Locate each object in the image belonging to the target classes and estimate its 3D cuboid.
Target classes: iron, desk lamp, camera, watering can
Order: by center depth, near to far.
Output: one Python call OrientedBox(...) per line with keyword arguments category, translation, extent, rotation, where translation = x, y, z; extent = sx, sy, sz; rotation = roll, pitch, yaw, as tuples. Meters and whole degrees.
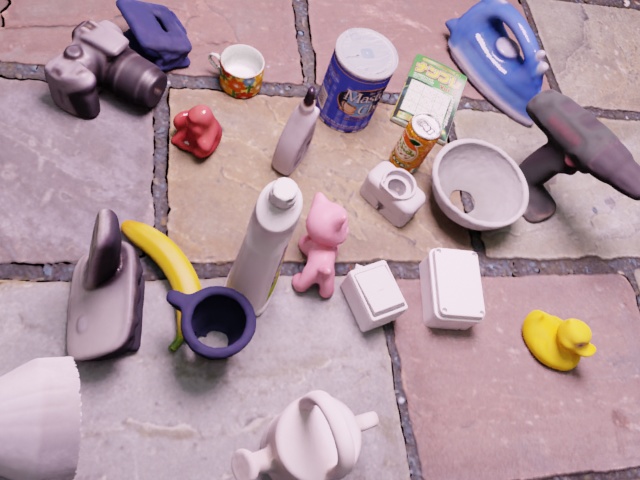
OrientedBox(category="desk lamp", translation=(-0.332, 0.196, 0.567), extent=(0.203, 0.213, 0.118), rotation=(-5, 66, -18))
OrientedBox(category="watering can", translation=(-0.011, 0.232, 0.650), extent=(0.173, 0.194, 0.101), rotation=(-37, 78, -27))
OrientedBox(category="camera", translation=(-0.311, -0.251, 0.858), extent=(0.137, 0.100, 0.143), rotation=(30, 61, 0))
OrientedBox(category="iron", translation=(0.354, -0.352, 1.068), extent=(0.119, 0.141, 0.258), rotation=(-25, 73, -25))

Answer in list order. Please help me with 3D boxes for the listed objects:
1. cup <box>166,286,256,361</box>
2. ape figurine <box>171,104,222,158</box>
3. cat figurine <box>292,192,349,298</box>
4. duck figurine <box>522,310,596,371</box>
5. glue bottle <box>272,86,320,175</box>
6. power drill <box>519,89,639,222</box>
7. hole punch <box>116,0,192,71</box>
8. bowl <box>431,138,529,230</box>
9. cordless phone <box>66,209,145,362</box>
OrientedBox(category="cup", translation=(-0.144, 0.110, 0.730), extent=(0.118, 0.095, 0.092), rotation=(29, 61, 0))
OrientedBox(category="ape figurine", translation=(-0.181, -0.170, 0.859), extent=(0.076, 0.092, 0.077), rotation=(-15, 69, -21))
OrientedBox(category="cat figurine", translation=(0.007, 0.003, 0.812), extent=(0.067, 0.117, 0.128), rotation=(10, 62, -10))
OrientedBox(category="duck figurine", translation=(0.364, 0.143, 0.860), extent=(0.104, 0.086, 0.078), rotation=(45, 62, 9))
OrientedBox(category="glue bottle", translation=(-0.029, -0.170, 0.855), extent=(0.037, 0.173, 0.078), rotation=(33, 61, 2))
OrientedBox(category="power drill", translation=(0.395, -0.118, 0.927), extent=(0.076, 0.208, 0.229), rotation=(-24, 73, -24))
OrientedBox(category="hole punch", translation=(-0.264, -0.334, 0.917), extent=(0.101, 0.091, 0.108), rotation=(-26, 73, -25))
OrientedBox(category="bowl", translation=(0.251, -0.080, 0.945), extent=(0.168, 0.074, 0.167), rotation=(6, 63, -12))
OrientedBox(category="cordless phone", translation=(-0.257, 0.056, 0.673), extent=(0.094, 0.185, 0.147), rotation=(-2, 65, -16))
